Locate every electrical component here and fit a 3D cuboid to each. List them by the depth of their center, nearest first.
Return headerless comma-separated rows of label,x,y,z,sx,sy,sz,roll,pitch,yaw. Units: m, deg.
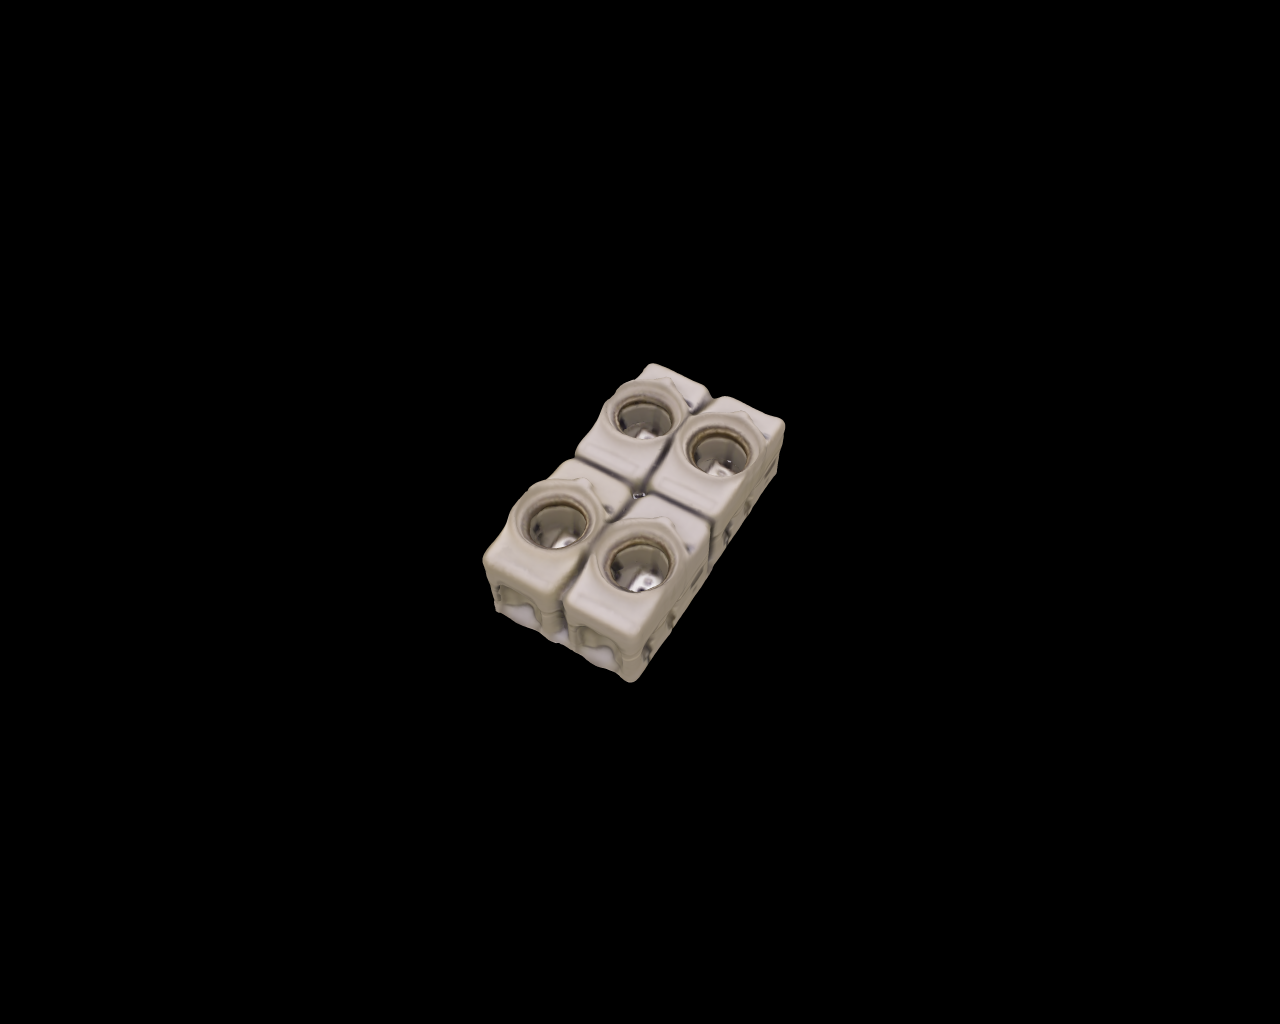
electrical component,0.001,-0.003,0.650,0.105,0.186,0.060,27,-32,18
